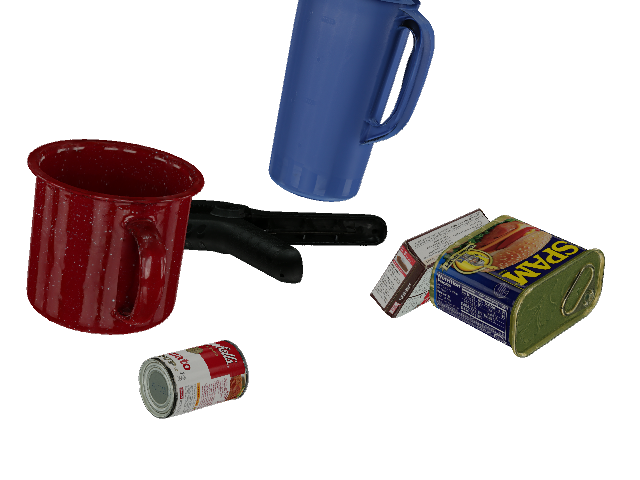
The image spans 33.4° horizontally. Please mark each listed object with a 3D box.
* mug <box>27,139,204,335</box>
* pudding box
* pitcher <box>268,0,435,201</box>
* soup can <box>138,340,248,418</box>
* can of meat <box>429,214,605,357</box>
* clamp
[{"bbox_3d":[-0.108,0.003,0.569,0.093,0.081,0.117,-2,25,-32],"label":"mug"},{"bbox_3d":[0.114,0.023,1.058,0.113,0.039,0.090,-24,-26,-38],"label":"pudding box"},{"bbox_3d":[0.026,-0.167,1.189,0.145,0.243,0.149,10,21,-10],"label":"pitcher"},{"bbox_3d":[-0.139,0.151,1.165,0.102,0.068,0.069,-9,6,-43],"label":"soup can"},{"bbox_3d":[0.142,0.029,0.778,0.101,0.057,0.084,-27,38,-34],"label":"can of meat"},{"bbox_3d":[-0.069,-0.006,0.828,0.210,0.036,0.164,8,13,18],"label":"clamp"}]
